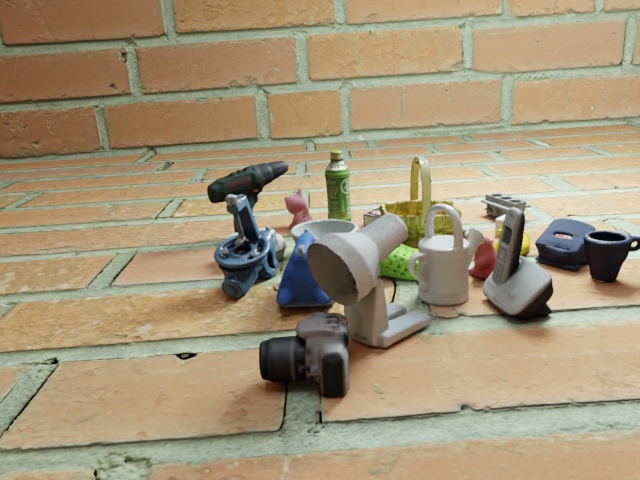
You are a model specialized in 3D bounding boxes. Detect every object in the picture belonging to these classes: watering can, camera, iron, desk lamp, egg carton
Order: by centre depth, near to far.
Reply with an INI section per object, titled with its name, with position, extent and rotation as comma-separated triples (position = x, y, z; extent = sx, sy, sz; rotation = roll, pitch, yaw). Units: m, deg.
[camera]
position = -0.023, 0.166, 0.890
extent = 0.137, 0.101, 0.143
rotation = -3, 18, 1
[desk lamp]
position = 0.084, 0.070, 0.981
extent = 0.204, 0.214, 0.117
rotation = -18, 23, -37
[watering can]
position = 0.248, 0.020, 1.131
extent = 0.100, 0.194, 0.173
rotation = 11, 23, 37
[iron]
position = -0.028, 0.045, 1.192
extent = 0.118, 0.141, 0.258
rotation = -3, 18, 3
[egg carton]
position = -0.163, 0.019, 1.412
extent = 0.151, 0.069, 0.107
rotation = -11, 20, -22

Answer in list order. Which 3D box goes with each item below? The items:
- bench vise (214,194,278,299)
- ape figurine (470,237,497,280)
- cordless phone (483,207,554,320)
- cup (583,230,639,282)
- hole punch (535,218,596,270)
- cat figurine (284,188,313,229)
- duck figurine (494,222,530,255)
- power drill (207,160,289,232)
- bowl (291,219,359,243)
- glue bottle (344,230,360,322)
[bench vise]
position = -0.165, -0.006, 1.249
extent = 0.121, 0.220, 0.207
rotation = -2, 18, 4
[ape figurine]
position = 0.350, 0.037, 1.226
extent = 0.075, 0.092, 0.078
rotation = 10, 23, 35
[cordless phone]
position = 0.368, 0.041, 1.060
extent = 0.094, 0.185, 0.147
rotation = -8, 19, -12
[cup]
position = 0.602, 0.035, 1.180
extent = 0.117, 0.095, 0.091
rotation = -3, 18, 3
[hole punch]
position = 0.548, 0.007, 1.280
extent = 0.101, 0.091, 0.108
rotation = -18, 23, -36
[cat figurine]
position = -0.058, -0.087, 1.635
extent = 0.067, 0.118, 0.127
rotation = -10, 20, -20
[duck figurine]
position = 0.456, -0.011, 1.362
extent = 0.105, 0.086, 0.077
rotation = -15, 21, -30
[power drill]
position = -0.186, -0.102, 1.559
extent = 0.230, 0.208, 0.075
rotation = -11, 20, -22
[bowl]
position = 0.013, 0.005, 1.412
extent = 0.167, 0.075, 0.167
rotation = -3, 18, 1
[glue bottle]
position = 0.073, 0.065, 1.061
extent = 0.037, 0.173, 0.078
rotation = 10, 23, 35
